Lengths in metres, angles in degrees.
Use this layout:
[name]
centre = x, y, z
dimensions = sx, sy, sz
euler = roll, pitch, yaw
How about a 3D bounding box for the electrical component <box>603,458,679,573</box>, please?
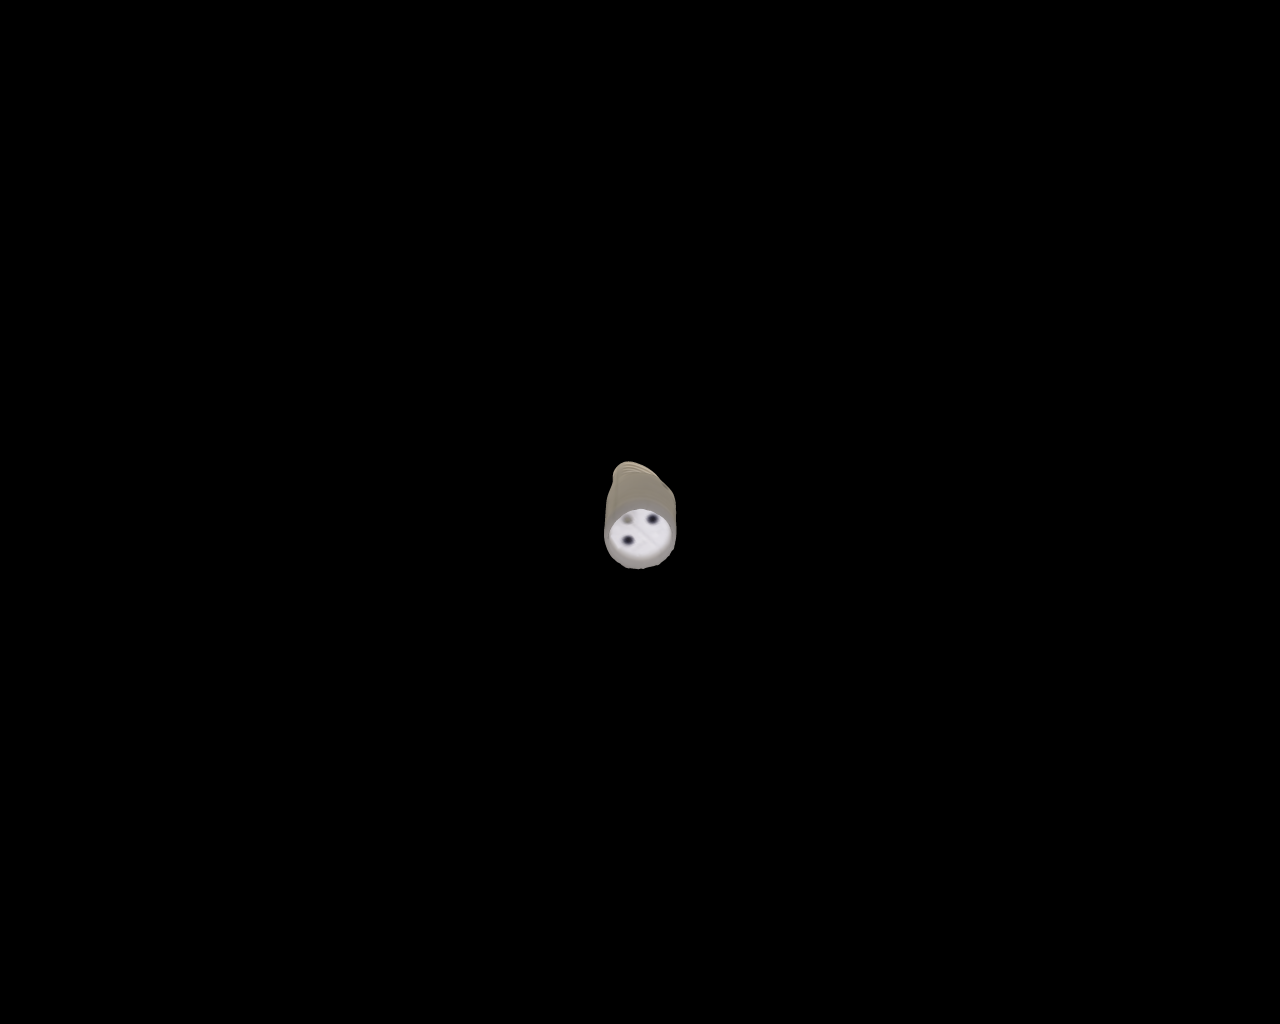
[electrical component]
centre = 0.001, -0.003, 0.650
dimensions = 0.043, 0.043, 0.081
euler = 0, 28, 0
